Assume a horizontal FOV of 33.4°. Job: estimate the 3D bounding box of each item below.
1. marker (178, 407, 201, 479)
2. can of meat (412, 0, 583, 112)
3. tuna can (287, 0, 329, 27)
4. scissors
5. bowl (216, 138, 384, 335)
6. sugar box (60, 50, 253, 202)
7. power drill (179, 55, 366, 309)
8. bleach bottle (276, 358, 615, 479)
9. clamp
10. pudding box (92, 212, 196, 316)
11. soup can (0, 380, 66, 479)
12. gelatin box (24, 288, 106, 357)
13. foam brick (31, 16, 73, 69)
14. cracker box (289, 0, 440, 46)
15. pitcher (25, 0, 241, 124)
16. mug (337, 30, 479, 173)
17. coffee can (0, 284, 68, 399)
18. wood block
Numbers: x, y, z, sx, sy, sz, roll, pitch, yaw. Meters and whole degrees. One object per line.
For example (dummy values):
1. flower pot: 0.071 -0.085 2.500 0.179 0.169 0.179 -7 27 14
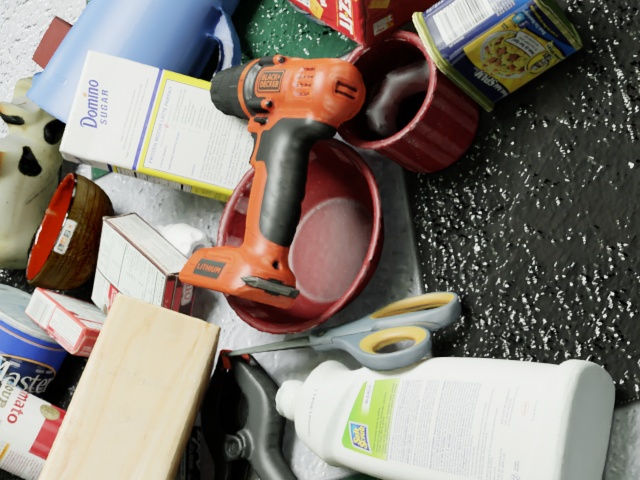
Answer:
1. marker: -0.108 0.175 0.892 0.020 0.020 0.121 -14 66 34
2. can of meat: 0.129 -0.149 0.766 0.084 0.102 0.057 -32 58 23
3. tuna can: 0.012 -0.230 0.928 0.086 0.033 0.086 -13 67 34
4. scissors: 0.007 0.081 0.785 0.202 0.016 0.096 -18 19 16
5. bowl: -0.006 0.001 0.848 0.162 0.055 0.162 -14 67 34
6. sugar box: -0.122 -0.092 0.909 0.176 0.048 0.093 15 81 -3
7. power drill: -0.050 -0.049 0.812 0.185 0.057 0.187 10 86 57
8. bleach bottle: 0.072 0.121 0.745 0.251 0.068 0.102 4 76 41
9. clamp: -0.049 0.168 0.837 0.120 0.039 0.171 -11 75 29
10. pudding box: -0.156 0.040 0.943 0.114 0.039 0.090 36 122 38
11. soup can: -0.252 0.175 0.937 0.069 0.102 0.068 -56 13 20
12. gelatin box: -0.214 0.081 0.972 0.089 0.073 0.030 30 95 39
13. foam brick: -0.240 -0.180 1.078 0.053 0.078 0.051 40 99 39
14. cracker box: 0.026 -0.256 0.844 0.164 0.072 0.214 -33 50 -22
15. pitcher: -0.147 -0.191 0.986 0.243 0.149 0.145 -58 22 3
16. mug: 0.060 -0.105 0.816 0.117 0.081 0.093 34 96 40
17. coffee can: -0.306 0.126 1.008 0.103 0.102 0.140 34 97 40
18. wood block: -0.151 0.160 0.817 0.090 0.091 0.206 18 59 0
